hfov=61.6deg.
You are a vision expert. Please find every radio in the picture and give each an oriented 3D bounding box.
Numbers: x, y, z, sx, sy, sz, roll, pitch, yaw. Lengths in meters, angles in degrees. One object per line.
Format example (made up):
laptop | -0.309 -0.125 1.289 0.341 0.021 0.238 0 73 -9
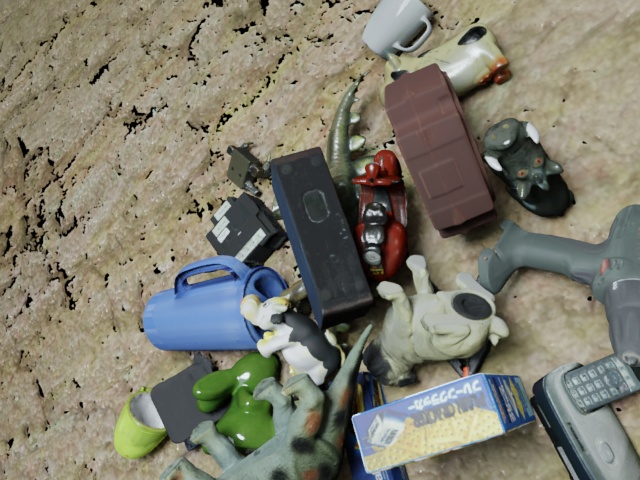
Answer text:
radio | -0.001 -0.002 0.722 0.073 0.131 0.229 -18 77 -8

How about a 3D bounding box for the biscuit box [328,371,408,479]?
biscuit box | 0.074 0.292 0.764 0.063 0.059 0.203 -25 68 22

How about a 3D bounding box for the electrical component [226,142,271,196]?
electrical component | -0.132 -0.137 0.993 0.102 0.045 0.078 35 124 33

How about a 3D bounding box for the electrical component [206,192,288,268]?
electrical component | -0.135 -0.016 0.955 0.115 0.058 0.134 -45 61 10

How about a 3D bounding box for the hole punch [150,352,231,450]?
hole punch | -0.211 0.283 0.918 0.116 0.092 0.142 -28 60 -16

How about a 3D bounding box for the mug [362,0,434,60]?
mug | 0.129 -0.347 0.884 0.107 0.081 0.110 -46 68 25

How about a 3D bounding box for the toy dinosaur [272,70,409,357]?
toy dinosaur | 0.033 -0.032 0.846 0.199 0.105 0.471 -6 84 20

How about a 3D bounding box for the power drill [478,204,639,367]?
power drill | 0.301 0.039 0.641 0.207 0.085 0.232 1 40 45

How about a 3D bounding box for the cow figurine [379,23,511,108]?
cow figurine | 0.178 -0.260 0.828 0.195 0.085 0.127 -26 73 24

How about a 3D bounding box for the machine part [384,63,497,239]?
machine part | 0.162 -0.122 0.717 0.087 0.201 0.200 -22 113 16

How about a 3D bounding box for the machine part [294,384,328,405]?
machine part | -0.021 0.214 0.850 0.084 0.039 0.139 -25 69 31

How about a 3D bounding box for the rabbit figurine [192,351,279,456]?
rabbit figurine | -0.118 0.257 0.847 0.159 0.121 0.170 5 50 -3

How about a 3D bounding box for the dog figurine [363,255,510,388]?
dog figurine | 0.147 0.141 0.716 0.173 0.121 0.190 34 136 37

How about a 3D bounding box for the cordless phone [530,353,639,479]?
cordless phone | 0.359 0.200 0.629 0.184 0.088 0.147 -24 66 2

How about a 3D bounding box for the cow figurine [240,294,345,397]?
cow figurine | -0.040 0.136 0.781 0.098 0.068 0.167 -33 101 10

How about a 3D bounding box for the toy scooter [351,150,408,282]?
toy scooter | 0.078 -0.038 0.710 0.075 0.135 0.183 2 83 15

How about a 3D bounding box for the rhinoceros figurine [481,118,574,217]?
rhinoceros figurine | 0.260 -0.090 0.686 0.073 0.190 0.112 -35 45 21

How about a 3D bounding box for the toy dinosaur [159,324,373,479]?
toy dinosaur | -0.055 0.293 0.693 0.405 0.131 0.192 -33 99 4
